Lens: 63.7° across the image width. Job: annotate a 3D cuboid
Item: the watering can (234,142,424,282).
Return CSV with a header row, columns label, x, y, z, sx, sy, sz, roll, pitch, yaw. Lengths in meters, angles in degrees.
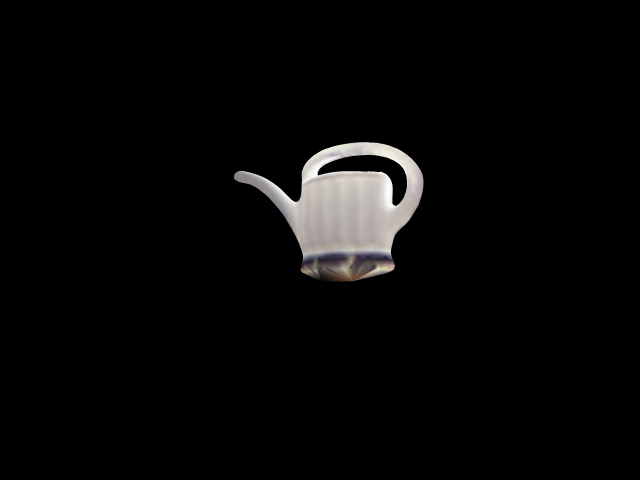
label,x,y,z,sx,sy,sz,roll,pitch,yaw
watering can,0.003,-0.043,0.850,0.346,0.226,0.103,-5,-12,27
